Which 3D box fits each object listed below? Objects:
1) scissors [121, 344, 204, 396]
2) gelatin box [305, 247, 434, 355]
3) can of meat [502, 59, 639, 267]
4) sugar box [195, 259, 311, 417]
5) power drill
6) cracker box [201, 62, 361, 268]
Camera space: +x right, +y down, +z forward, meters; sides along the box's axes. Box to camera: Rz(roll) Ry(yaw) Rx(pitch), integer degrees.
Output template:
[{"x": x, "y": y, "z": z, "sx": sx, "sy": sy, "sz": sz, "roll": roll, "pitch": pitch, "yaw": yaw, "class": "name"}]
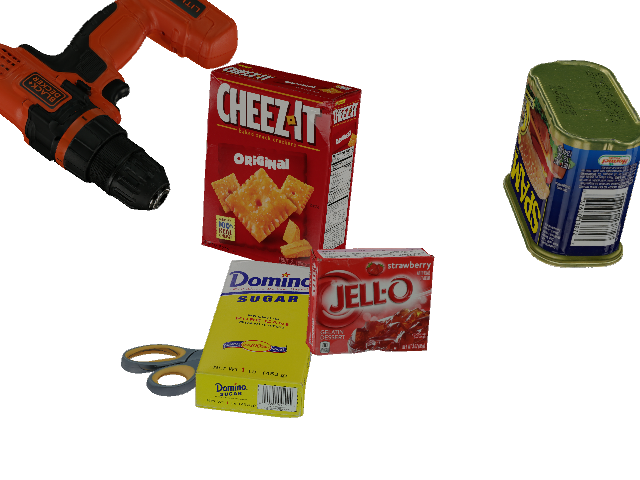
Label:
[{"x": -0.114, "y": 0.135, "z": 1.162, "sx": 0.201, "sy": 0.016, "sz": 0.096, "roll": -1, "pitch": 27, "yaw": -20, "class": "scissors"}, {"x": 0.035, "y": 0.044, "z": 0.779, "sx": 0.089, "sy": 0.073, "sz": 0.030, "roll": -1, "pitch": 14, "yaw": -14, "class": "gelatin box"}, {"x": 0.148, "y": -0.048, "z": 0.629, "sx": 0.057, "sy": 0.084, "sz": 0.102, "roll": 0, "pitch": 36, "yaw": -5, "class": "can of meat"}, {"x": -0.051, "y": 0.083, "z": 0.962, "sx": 0.093, "sy": 0.048, "sz": 0.176, "roll": 6, "pitch": 35, "yaw": 2, "class": "sugar box"}, {"x": -0.149, "y": -0.125, "z": 0.835, "sx": 0.184, "sy": 0.187, "sz": 0.057, "roll": 37, "pitch": -34, "yaw": 9, "class": "power drill"}, {"x": -0.049, "y": -0.079, "z": 1.215, "sx": 0.164, "sy": 0.214, "sz": 0.072, "roll": 17, "pitch": 25, "yaw": 26, "class": "cracker box"}]
